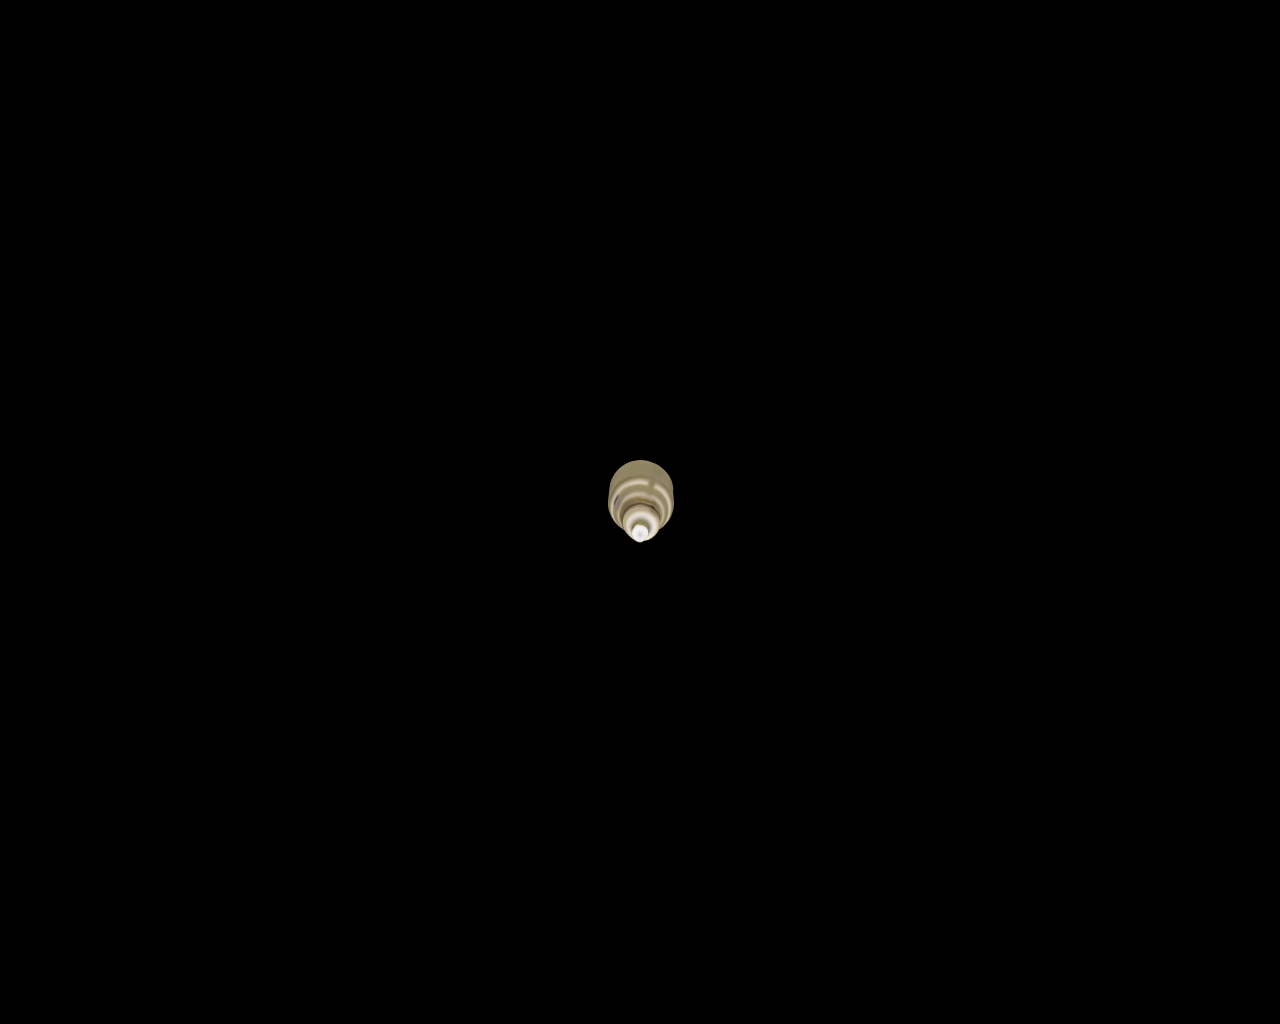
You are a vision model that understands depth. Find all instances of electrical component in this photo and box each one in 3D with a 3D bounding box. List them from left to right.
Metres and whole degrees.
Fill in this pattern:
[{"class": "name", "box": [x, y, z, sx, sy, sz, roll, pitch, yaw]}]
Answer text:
[{"class": "electrical component", "box": [0.001, -0.003, 0.650, 0.040, 0.040, 0.078, 0, 24, 0]}]
